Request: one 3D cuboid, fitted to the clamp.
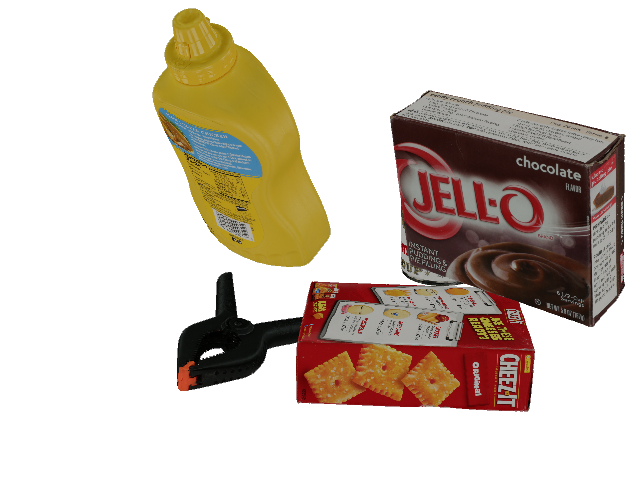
[{"bbox_3d":[-0.078,0.104,1.145,0.165,0.036,0.209,14,28,18],"label":"clamp"}]

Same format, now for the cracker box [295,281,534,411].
[{"bbox_3d":[0.088,0.101,1.035,0.213,0.072,0.164,2,17,3],"label":"cracker box"}]

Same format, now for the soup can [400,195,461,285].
[{"bbox_3d":[0.099,-0.022,0.866,0.068,0.102,0.068,-1,21,0],"label":"soup can"}]

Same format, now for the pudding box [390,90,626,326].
[{"bbox_3d":[0.091,-0.018,0.521,0.114,0.090,0.039,18,43,37],"label":"pudding box"}]

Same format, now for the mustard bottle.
[{"bbox_3d":[-0.056,-0.065,0.668,0.096,0.058,0.191,25,-28,30],"label":"mustard bottle"}]
